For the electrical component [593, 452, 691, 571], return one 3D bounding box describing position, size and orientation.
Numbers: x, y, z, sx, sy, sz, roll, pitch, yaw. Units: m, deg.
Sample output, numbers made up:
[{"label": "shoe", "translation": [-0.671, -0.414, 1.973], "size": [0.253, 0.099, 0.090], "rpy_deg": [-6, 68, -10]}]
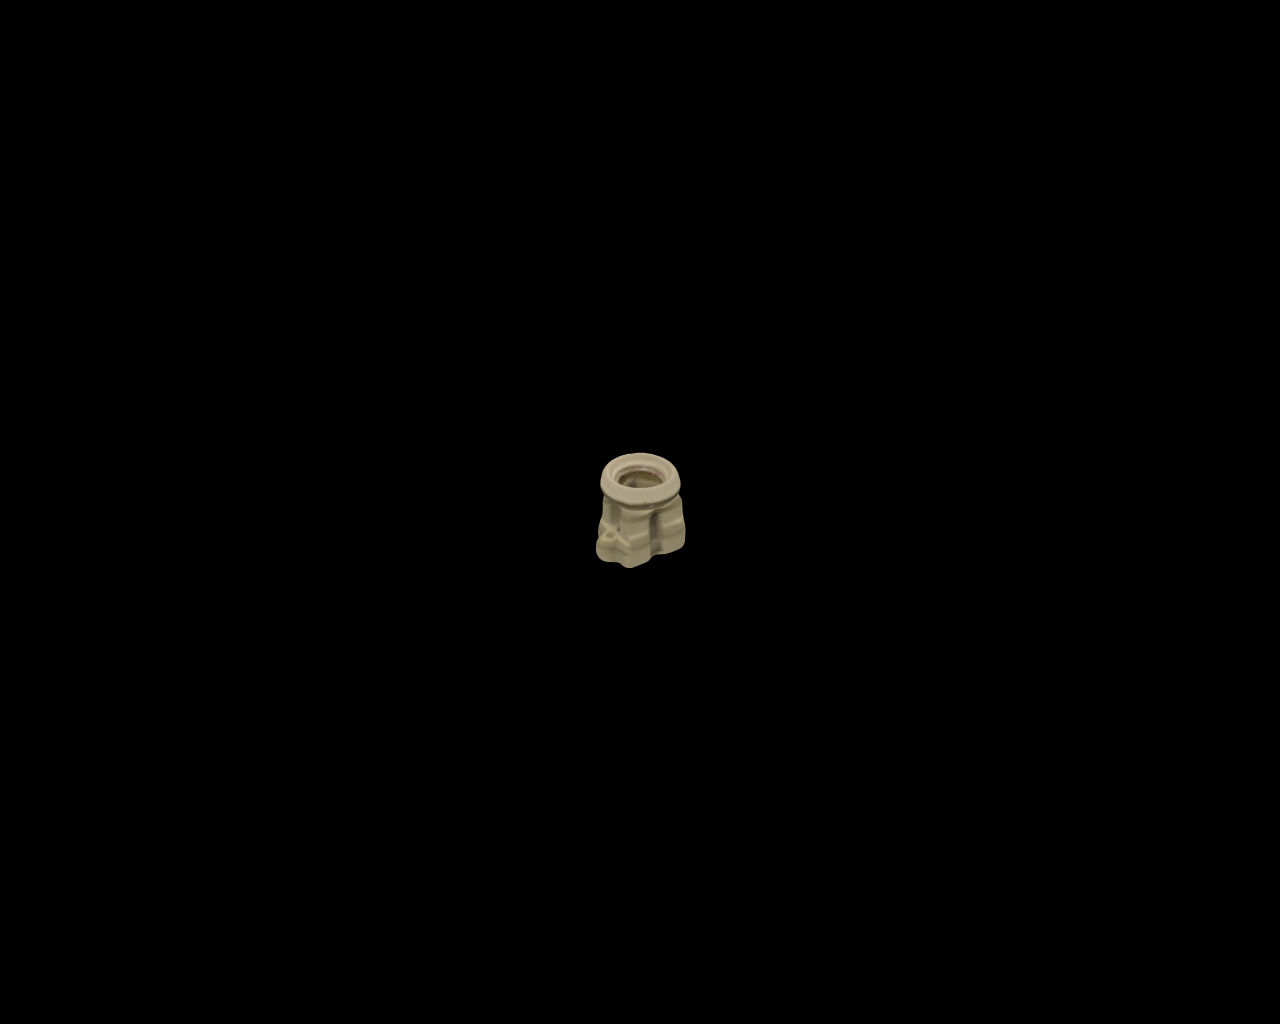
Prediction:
[{"label": "electrical component", "translation": [0.001, -0.003, 0.650], "size": [0.066, 0.055, 0.048], "rpy_deg": [-21, 41, -26]}]
